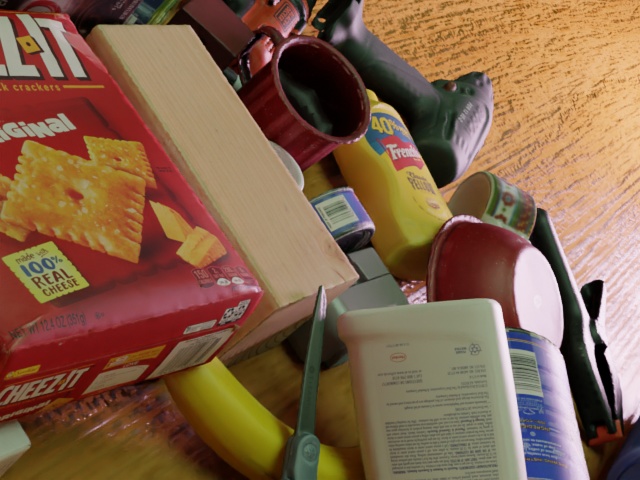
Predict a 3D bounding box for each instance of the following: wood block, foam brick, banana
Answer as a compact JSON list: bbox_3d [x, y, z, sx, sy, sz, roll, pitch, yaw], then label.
[{"bbox_3d":[-0.082,-0.029,0.676,0.090,0.090,0.206,-16,69,-55],"label":"wood block"},{"bbox_3d":[-0.095,-0.136,0.787,0.053,0.078,0.051,43,31,-9],"label":"foam brick"},{"bbox_3d":[-0.024,0.115,0.628,0.197,0.037,0.069,32,38,-37],"label":"banana"}]

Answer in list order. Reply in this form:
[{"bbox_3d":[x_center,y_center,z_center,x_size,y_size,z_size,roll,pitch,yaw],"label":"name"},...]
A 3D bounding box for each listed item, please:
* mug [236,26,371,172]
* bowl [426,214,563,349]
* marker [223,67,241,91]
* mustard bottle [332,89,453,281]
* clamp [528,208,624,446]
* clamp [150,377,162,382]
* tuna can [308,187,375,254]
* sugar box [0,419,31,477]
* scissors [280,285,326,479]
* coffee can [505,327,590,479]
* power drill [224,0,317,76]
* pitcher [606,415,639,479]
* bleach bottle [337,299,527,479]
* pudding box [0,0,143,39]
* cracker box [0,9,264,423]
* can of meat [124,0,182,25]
[{"bbox_3d":[-0.028,-0.106,0.816,0.093,0.082,0.117,-25,84,-47],"label":"mug"},{"bbox_3d":[0.147,0.054,0.837,0.161,0.055,0.162,22,62,-50],"label":"bowl"},{"bbox_3d":[-0.046,-0.111,0.875,0.121,0.020,0.020,33,35,-22],"label":"marker"},{"bbox_3d":[0.056,-0.059,0.904,0.096,0.058,0.192,11,47,-47],"label":"mustard bottle"},{"bbox_3d":[0.233,0.081,0.962,0.164,0.036,0.210,44,34,-39],"label":"clamp"},{"bbox_3d":[-0.148,0.023,0.589,0.171,0.039,0.120,45,36,-7],"label":"clamp"},{"bbox_3d":[-0.005,0.001,0.740,0.085,0.086,0.034,-13,67,-55],"label":"tuna can"},{"bbox_3d":[-0.215,0.083,0.437,0.093,0.048,0.175,55,29,13],"label":"sugar box"},{"bbox_3d":[0.000,0.134,0.600,0.096,0.016,0.201,42,54,-34],"label":"scissors"},{"bbox_3d":[0.127,0.145,0.727,0.102,0.103,0.140,31,35,-26],"label":"coffee can"},{"bbox_3d":[-0.075,-0.247,0.910,0.187,0.057,0.184,53,33,-19],"label":"power drill"},{"bbox_3d":[0.332,0.169,0.920,0.149,0.145,0.242,50,34,10],"label":"pitcher"},{"bbox_3d":[0.071,0.164,0.621,0.068,0.102,0.251,35,49,-76],"label":"bleach bottle"},{"bbox_3d":[-0.176,-0.138,0.657,0.089,0.114,0.039,3,55,-48],"label":"pudding box"},{"bbox_3d":[-0.149,-0.024,0.530,0.163,0.072,0.214,-10,57,-52],"label":"cracker box"},{"bbox_3d":[-0.152,-0.187,0.794,0.084,0.058,0.102,38,33,-12],"label":"can of meat"}]
